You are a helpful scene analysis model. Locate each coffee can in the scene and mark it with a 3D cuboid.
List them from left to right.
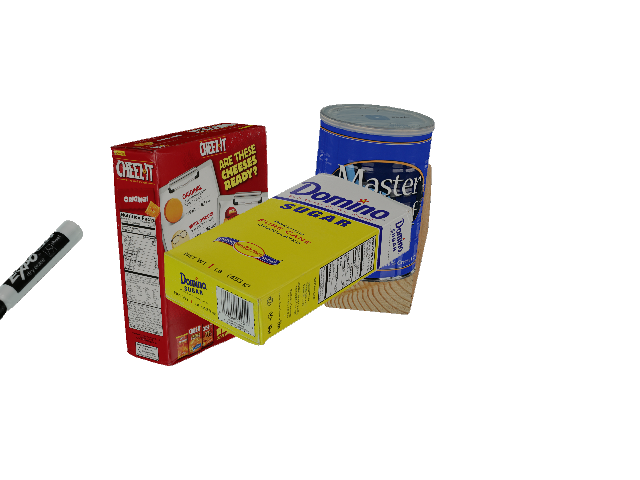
[{"bbox_3d":[0.044,-0.045,0.970,0.103,0.140,0.103,5,18,-2],"label":"coffee can"}]

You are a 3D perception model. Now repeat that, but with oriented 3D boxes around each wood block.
[{"bbox_3d":[0.066,-0.009,1.152,0.091,0.090,0.206,5,25,9],"label":"wood block"}]

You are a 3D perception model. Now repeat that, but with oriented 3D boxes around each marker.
[{"bbox_3d":[-0.224,0.028,0.813,0.020,0.020,0.121,0,38,35],"label":"marker"}]

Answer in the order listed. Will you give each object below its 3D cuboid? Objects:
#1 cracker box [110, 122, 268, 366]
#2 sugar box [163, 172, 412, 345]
[{"bbox_3d":[-0.126,-0.001,1.077,0.072,0.214,0.163,8,18,35],"label":"cracker box"},{"bbox_3d":[-0.020,0.007,0.784,0.093,0.048,0.175,24,39,32],"label":"sugar box"}]
